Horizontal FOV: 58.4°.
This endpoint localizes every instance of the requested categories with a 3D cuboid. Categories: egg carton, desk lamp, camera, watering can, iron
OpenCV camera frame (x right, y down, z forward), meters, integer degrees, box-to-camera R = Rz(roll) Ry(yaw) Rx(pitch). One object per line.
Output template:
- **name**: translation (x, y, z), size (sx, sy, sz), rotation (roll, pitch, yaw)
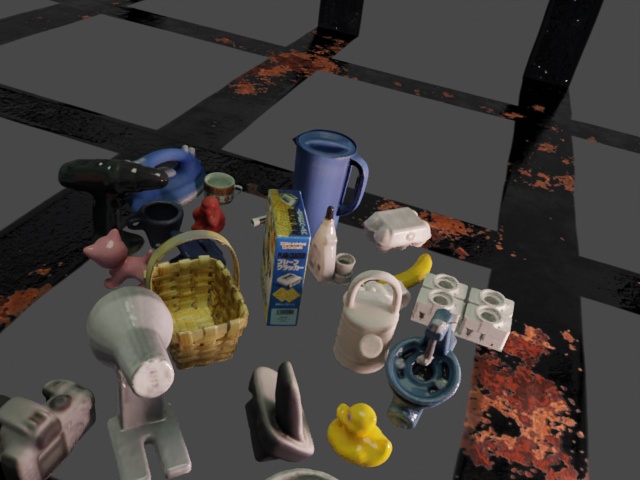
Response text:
- **egg carton**: translation (0.184, -0.023, 1.358), size (0.151, 0.069, 0.107), rotation (-10, 40, -26)
- **desk lamp**: translation (-0.252, 0.201, 0.815), size (0.118, 0.213, 0.202), rotation (-11, 40, -27)
- **camera**: translation (-0.413, 0.250, 0.803), size (0.136, 0.101, 0.143), rotation (19, 36, 13)
- **watering can**: translation (0.089, 0.139, 1.001), size (0.101, 0.194, 0.172), rotation (-4, 37, -18)
- **iron**: translation (-0.360, -0.159, 1.352), size (0.118, 0.141, 0.259), rotation (29, 40, 25)

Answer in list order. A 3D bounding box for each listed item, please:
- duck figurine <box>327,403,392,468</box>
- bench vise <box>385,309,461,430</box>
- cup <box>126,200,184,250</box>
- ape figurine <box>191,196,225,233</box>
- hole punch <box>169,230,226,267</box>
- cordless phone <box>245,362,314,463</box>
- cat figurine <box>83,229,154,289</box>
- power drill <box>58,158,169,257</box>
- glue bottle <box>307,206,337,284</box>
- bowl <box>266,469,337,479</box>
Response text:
- **duck figurine**: translation (0.065, 0.291, 0.878), size (0.104, 0.086, 0.078), rotation (25, 38, 20)
- **bench vise**: translation (0.176, 0.176, 0.948), size (0.121, 0.220, 0.207), rotation (13, 35, 5)
- **cup**: translation (-0.345, -0.021, 1.203), size (0.118, 0.095, 0.091), rotation (-15, 42, -31)
- **ape figurine**: translation (-0.248, -0.059, 1.282), size (0.076, 0.092, 0.077), rotation (-9, 39, -25)
- **hole punch**: translation (-0.248, 0.028, 1.162), size (0.101, 0.091, 0.108), rotation (-14, 42, -30)
- **cordless phone**: translation (-0.055, 0.227, 0.851), size (0.094, 0.185, 0.147), rotation (-6, 38, -20)
- **cat figurine**: translation (-0.379, 0.035, 1.098), size (0.128, 0.118, 0.067), rotation (6, 35, -5)
- **power drill**: translation (-0.411, -0.073, 1.161), size (0.229, 0.208, 0.075), rotation (14, 35, 6)
- **glue bottle**: translation (0.011, 0.004, 1.188), size (0.037, 0.173, 0.078), rotation (-9, 39, -24)
- **bowl**: translation (-0.023, 0.386, 0.732), size (0.167, 0.075, 0.167), rotation (7, 35, -5)
